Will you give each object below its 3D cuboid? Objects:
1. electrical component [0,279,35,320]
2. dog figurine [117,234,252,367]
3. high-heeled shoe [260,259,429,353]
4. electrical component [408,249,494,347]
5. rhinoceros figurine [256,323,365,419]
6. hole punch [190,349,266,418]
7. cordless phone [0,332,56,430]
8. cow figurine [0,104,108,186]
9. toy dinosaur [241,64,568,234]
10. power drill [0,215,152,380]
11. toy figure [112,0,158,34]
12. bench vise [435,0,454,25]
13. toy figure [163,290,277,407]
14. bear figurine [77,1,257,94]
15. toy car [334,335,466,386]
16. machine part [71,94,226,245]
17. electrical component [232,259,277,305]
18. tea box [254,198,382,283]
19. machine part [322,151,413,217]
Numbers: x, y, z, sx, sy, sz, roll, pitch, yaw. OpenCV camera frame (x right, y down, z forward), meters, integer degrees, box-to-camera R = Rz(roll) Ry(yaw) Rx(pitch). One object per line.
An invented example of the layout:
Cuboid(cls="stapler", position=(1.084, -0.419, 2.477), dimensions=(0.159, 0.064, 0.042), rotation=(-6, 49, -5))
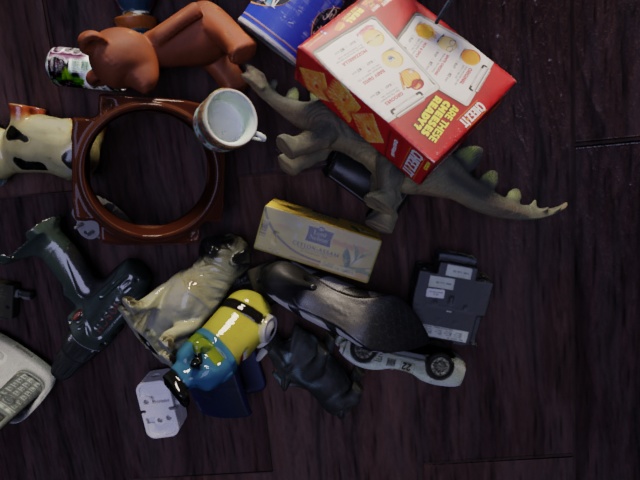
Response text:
Cuboid(cls="electrical component", position=(-0.508, 0.097, 0.863), dimensions=(0.094, 0.021, 0.063), rotation=(8, 101, 1))
Cuboid(cls="dog figurine", position=(-0.189, 0.084, 0.813), dimensions=(0.190, 0.172, 0.121), rotation=(-41, 95, -30))
Cuboid(cls="high-heeled shoe", position=(0.030, 0.099, 0.779), dimensions=(0.248, 0.145, 0.086), rotation=(30, 76, -25))
Cuboid(cls="electrical component", position=(0.193, 0.085, 0.808), dimensions=(0.115, 0.058, 0.134), rotation=(11, 101, -1))
Cuboid(cls="rhinoceros figurine", position=(-0.017, 0.196, 0.837), dimensions=(0.190, 0.073, 0.112), rotation=(41, 108, -6))
Cuboid(cls="hole punch", position=(-0.156, 0.215, 0.837), dimensions=(0.116, 0.092, 0.142), rotation=(-14, 104, 9))
Cuboid(cls="cordless phone", position=(-0.509, 0.232, 0.807), dimensions=(0.146, 0.184, 0.088), rotation=(37, 105, -5))
Cuboid(cls="cow figurine", position=(-0.423, -0.131, 0.787), dimensions=(0.195, 0.085, 0.127), rotation=(10, 95, 0))
Cuboid(cls="toy dinosaur", position=(0.109, -0.116, 0.722), dimensions=(0.471, 0.105, 0.198), rotation=(31, 77, -4))
Cuboid(cls="power drill", position=(-0.391, 0.081, 0.826), dimensions=(0.232, 0.086, 0.207), rotation=(-40, 93, 8))
Cuboid(cls="toy figure", position=(-0.258, -0.324, 0.752), dimensions=(0.064, 0.058, 0.154), rotation=(0, 106, 9))
Cuboid(cls="bench vise", position=(0.113, -0.386, 0.652), dimensions=(0.224, 0.241, 0.128), rotation=(-5, 145, -23))
Cuboid(cls="toy figure", position=(-0.136, 0.142, 0.738), dimensions=(0.180, 0.082, 0.089), rotation=(-38, 99, -31))
Cuboid(cls="bear figurine", position=(-0.200, -0.236, 0.705), dimensions=(0.196, 0.120, 0.132), rotation=(-35, 82, -27))
Cuboid(cls="toy car", position=(0.121, 0.174, 0.819), dimensions=(0.202, 0.073, 0.056), rotation=(12, 101, 0))
Cuboid(cls="machine part", position=(-0.235, -0.096, 0.747), dimensions=(0.201, 0.087, 0.200), rotation=(1, 101, -19))
Cuboid(cls="electrical component", position=(-0.076, 0.076, 0.828), dimensions=(0.102, 0.045, 0.078), rotation=(-29, 72, 5))
Cuboid(cls="tea box", position=(-0.002, -0.002, 0.780), dimensions=(0.170, 0.098, 0.068), rotation=(16, 102, -2))
Cuboid(cls="machine part", position=(0.067, -0.082, 0.792), dimensions=(0.139, 0.039, 0.084), rotation=(35, 106, -6))
